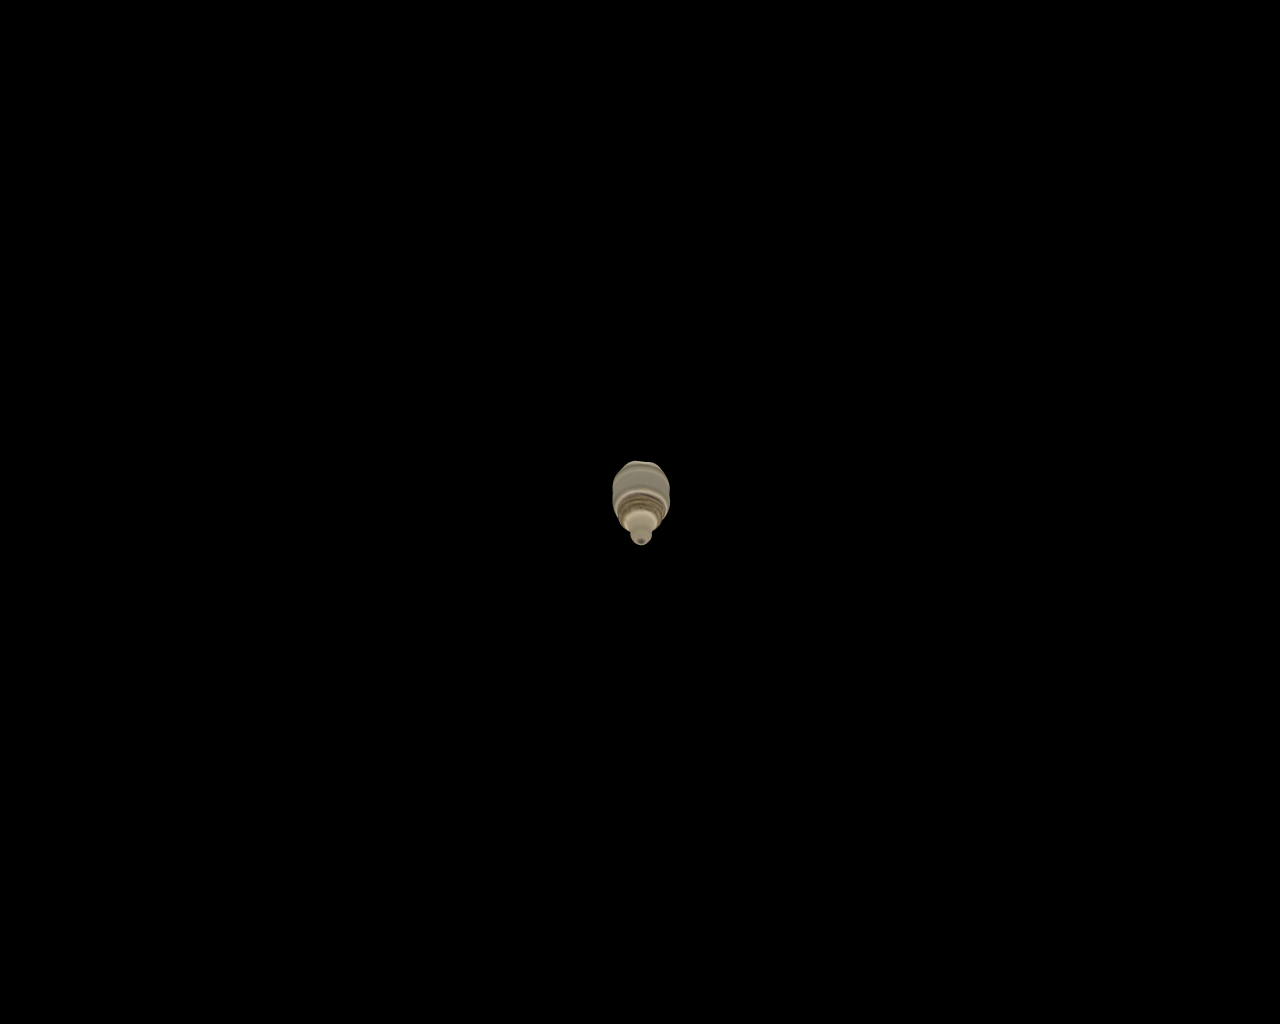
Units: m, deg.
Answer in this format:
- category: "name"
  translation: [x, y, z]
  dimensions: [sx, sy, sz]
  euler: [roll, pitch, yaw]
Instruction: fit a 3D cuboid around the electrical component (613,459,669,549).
- category: "electrical component"
  translation: [0.001, -0.003, 0.650]
  dimensions: [0.035, 0.035, 0.061]
  euler: [0, 41, 0]
